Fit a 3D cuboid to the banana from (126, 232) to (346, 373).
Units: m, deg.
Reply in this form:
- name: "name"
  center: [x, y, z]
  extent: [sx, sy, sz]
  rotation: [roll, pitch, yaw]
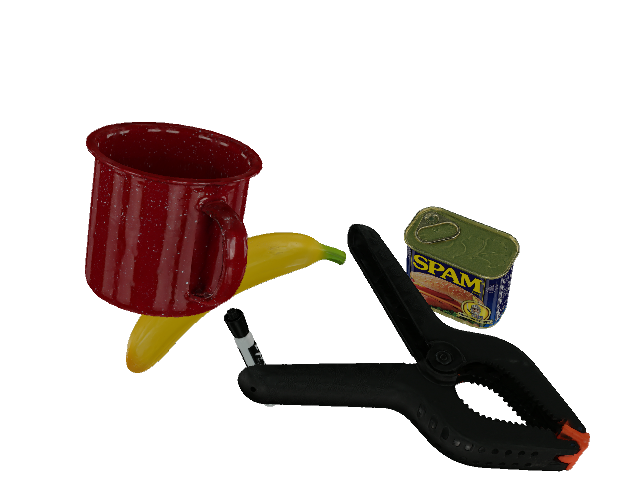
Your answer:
- name: "banana"
  center: [-0.078, 0.042, 0.822]
  extent: [0.198, 0.069, 0.037]
  rotation: [-27, 34, 9]

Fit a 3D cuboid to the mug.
- name: "mug"
  center: [-0.075, -0.006, 0.569]
  extent: [0.093, 0.081, 0.117]
  rotation: [-9, 29, -40]

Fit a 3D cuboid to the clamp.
- name: "clamp"
  center: [0.063, 0.088, 0.668]
  extent: [0.210, 0.036, 0.164]
  rotation: [33, 50, 15]

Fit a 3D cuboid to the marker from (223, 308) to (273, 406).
- name: "marker"
  center: [-0.065, 0.111, 1.015]
  extent: [0.020, 0.121, 0.020]
  rotation: [-13, 36, 10]

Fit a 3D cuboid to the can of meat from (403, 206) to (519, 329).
- name: "can of meat"
  center: [0.128, 0.028, 0.990]
  extent: [0.102, 0.057, 0.084]
  rotation: [22, -37, 21]
